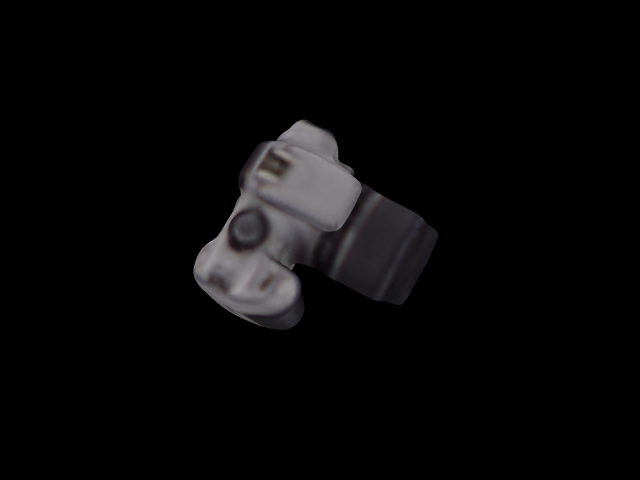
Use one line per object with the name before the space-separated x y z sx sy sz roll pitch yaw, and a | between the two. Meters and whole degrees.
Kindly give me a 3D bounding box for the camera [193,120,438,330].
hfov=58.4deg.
camera | 0.004 0.001 0.400 0.136 0.101 0.143 27 76 7
